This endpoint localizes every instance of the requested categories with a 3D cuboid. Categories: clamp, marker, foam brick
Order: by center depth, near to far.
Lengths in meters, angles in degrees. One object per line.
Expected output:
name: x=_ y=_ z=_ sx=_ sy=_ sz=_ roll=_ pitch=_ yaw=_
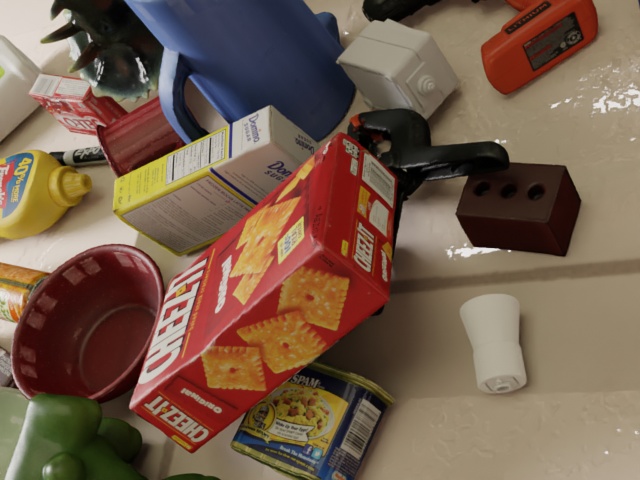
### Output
foam brick: x=0.151 y=-0.025 z=0.814 sx=0.078 sy=0.051 sz=0.053 roll=6 pitch=63 yaw=34
clamp: x=0.069 y=-0.056 z=0.861 sx=0.165 sy=0.036 sz=0.210 roll=-46 pitch=32 yaw=22
marker: x=-0.238 y=-0.088 z=1.110 sx=0.121 sy=0.020 sz=0.020 roll=-3 pitch=59 yaw=29

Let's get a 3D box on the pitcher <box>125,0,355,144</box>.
pitcher: x=-0.079 y=-0.176 z=0.926 sx=0.145 sy=0.242 sz=0.149 roll=-19 pitch=59 yaw=18

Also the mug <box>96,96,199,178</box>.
mug: x=-0.152 y=-0.085 z=1.005 sx=0.081 sy=0.093 sz=0.117 roll=-30 pitch=22 yaw=4

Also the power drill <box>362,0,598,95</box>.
power drill: x=0.142 y=-0.212 z=0.941 sx=0.184 sy=0.057 sz=0.188 roll=-34 pitch=49 yaw=8

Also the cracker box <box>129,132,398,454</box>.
cracker box: x=-0.041 y=0.036 z=0.801 sx=0.214 sy=0.072 sz=0.164 roll=-39 pitch=22 yaw=28

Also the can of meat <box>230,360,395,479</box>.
can of meat: x=-0.008 y=0.137 z=0.799 sx=0.102 sy=0.057 sz=0.084 roll=14 pitch=70 yaw=37

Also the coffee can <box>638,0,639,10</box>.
coffee can: x=0.282 y=-0.235 z=0.816 sx=0.103 sy=0.140 sz=0.103 roll=-15 pitch=53 yaw=22

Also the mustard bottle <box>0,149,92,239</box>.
mustard bottle: x=-0.316 y=-0.046 z=1.104 sx=0.192 sy=0.058 sz=0.096 roll=-7 pitch=56 yaw=27

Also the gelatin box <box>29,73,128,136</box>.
gelatin box: x=-0.248 y=-0.138 z=1.114 sx=0.089 sy=0.073 sz=0.030 roll=13 pitch=68 yaw=35

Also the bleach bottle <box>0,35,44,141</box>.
bleach bottle: x=-0.416 y=-0.113 z=1.207 sx=0.251 sy=0.068 sz=0.103 roll=-46 pitch=48 yaw=-1

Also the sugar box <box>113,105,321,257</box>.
sugar box: x=-0.085 y=-0.048 z=0.925 sx=0.176 sy=0.093 sz=0.048 roll=-23 pitch=52 yaw=26

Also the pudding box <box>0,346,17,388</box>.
pudding box: x=-0.327 y=0.137 z=1.001 sx=0.114 sy=0.039 sz=0.090 roll=24 pitch=74 yaw=39

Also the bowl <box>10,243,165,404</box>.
bowl: x=-0.192 y=0.085 z=0.944 sx=0.162 sy=0.055 sz=0.162 roll=-16 pitch=53 yaw=22
